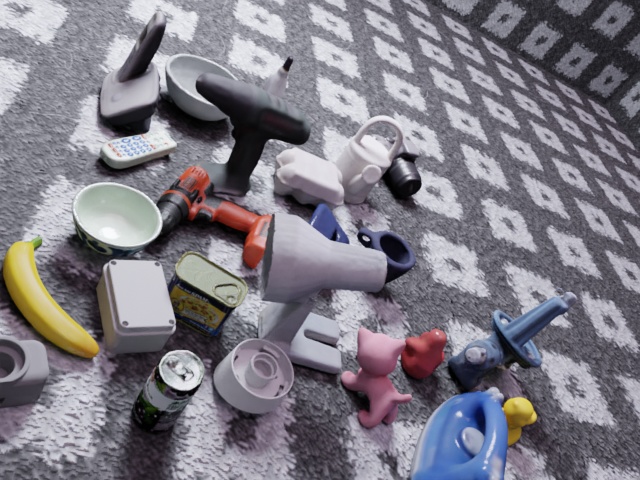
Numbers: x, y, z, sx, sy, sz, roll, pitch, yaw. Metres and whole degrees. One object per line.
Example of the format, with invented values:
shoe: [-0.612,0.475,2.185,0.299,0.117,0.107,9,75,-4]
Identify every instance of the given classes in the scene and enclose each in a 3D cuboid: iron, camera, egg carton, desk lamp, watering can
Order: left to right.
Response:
egg carton: [-0.021,-0.119,1.141,0.151,0.069,0.107,20,40,-22]
desk lamp: [-0.014,0.073,0.818,0.204,0.213,0.118,20,39,-21]
watering can: [0.102,-0.169,1.191,0.101,0.194,0.172,10,44,-32]
camera: [0.181,-0.178,1.344,0.144,0.100,0.136,8,45,-34]
iron: [0.225,0.293,0.837,0.119,0.141,0.258,34,36,-4]

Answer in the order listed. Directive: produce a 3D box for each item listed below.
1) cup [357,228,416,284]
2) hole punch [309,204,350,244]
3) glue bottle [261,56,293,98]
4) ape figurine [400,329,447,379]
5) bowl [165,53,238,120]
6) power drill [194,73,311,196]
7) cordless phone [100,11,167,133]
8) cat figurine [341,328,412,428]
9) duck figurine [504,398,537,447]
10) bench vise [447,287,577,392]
cup: [0.103,0.038,1.052,0.118,0.095,0.092,35,36,-3]
hole punch: [0.009,0.004,1.015,0.101,0.091,0.109,33,37,-6]
glue bottle: [-0.098,-0.313,1.200,0.037,0.173,0.078,11,43,-30]
ape figurine: [0.180,0.184,0.960,0.078,0.092,0.076,35,36,-3]
bowl: [-0.237,-0.293,1.147,0.168,0.074,0.167,22,39,-19]
power drill: [-0.138,-0.176,0.991,0.230,0.208,0.075,3,48,-37]
cordless phone: [-0.313,-0.296,0.996,0.094,0.185,0.147,11,44,-31]
cat figurine: [0.091,0.196,0.851,0.067,0.117,0.127,-2,52,-41]
duck figurine: [0.312,0.293,0.954,0.105,0.086,0.077,20,40,-22]
bench vise: [0.343,0.178,0.993,0.121,0.219,0.208,46,37,12]
